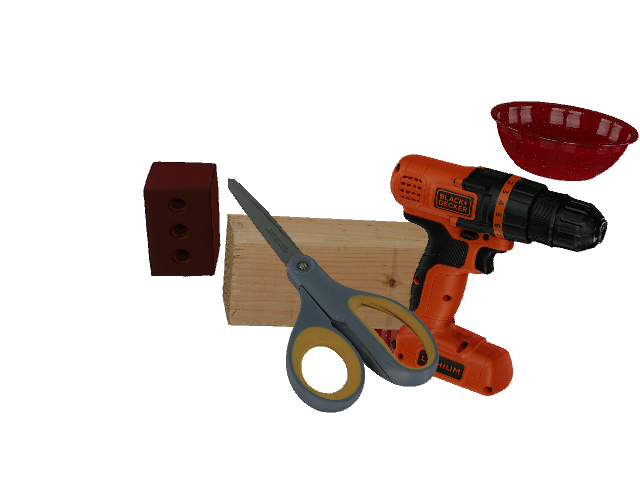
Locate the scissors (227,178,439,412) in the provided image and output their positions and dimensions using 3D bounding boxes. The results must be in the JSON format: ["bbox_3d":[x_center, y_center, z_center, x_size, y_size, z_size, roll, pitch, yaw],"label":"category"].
[{"bbox_3d":[-0.019,0.033,0.650,0.202,0.016,0.096,35,55,28],"label":"scissors"}]

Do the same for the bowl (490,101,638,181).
[{"bbox_3d":[0.265,-0.107,1.182,0.162,0.055,0.162,5,23,-3],"label":"bowl"}]

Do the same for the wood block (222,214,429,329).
[{"bbox_3d":[0.010,0.032,1.057,0.206,0.091,0.090,3,16,-10],"label":"wood block"}]

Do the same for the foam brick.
[{"bbox_3d":[-0.109,-0.018,0.848,0.053,0.078,0.051,0,26,2],"label":"foam brick"}]

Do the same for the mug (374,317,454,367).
[{"bbox_3d":[0.099,0.099,1.244,0.117,0.081,0.093,-1,23,-8],"label":"mug"}]

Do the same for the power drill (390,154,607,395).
[{"bbox_3d":[0.137,0.031,0.895,0.185,0.188,0.057,19,24,30],"label":"power drill"}]
